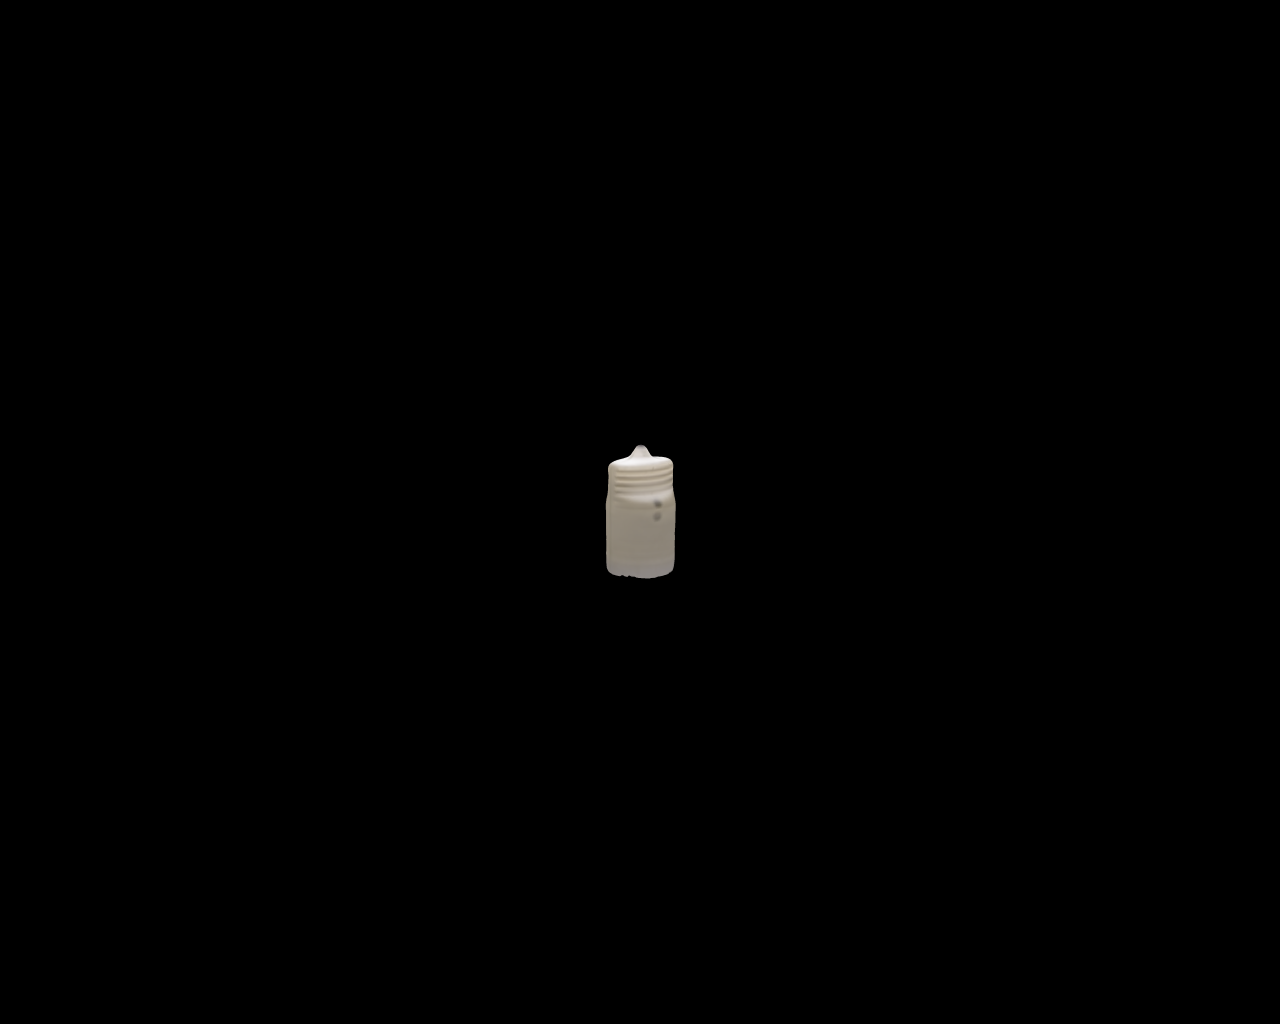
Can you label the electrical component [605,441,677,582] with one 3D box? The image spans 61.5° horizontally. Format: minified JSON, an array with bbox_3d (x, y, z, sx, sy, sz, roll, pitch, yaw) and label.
[{"bbox_3d":[0.001,-0.003,0.650,0.043,0.080,0.043,0,14,0],"label":"electrical component"}]
